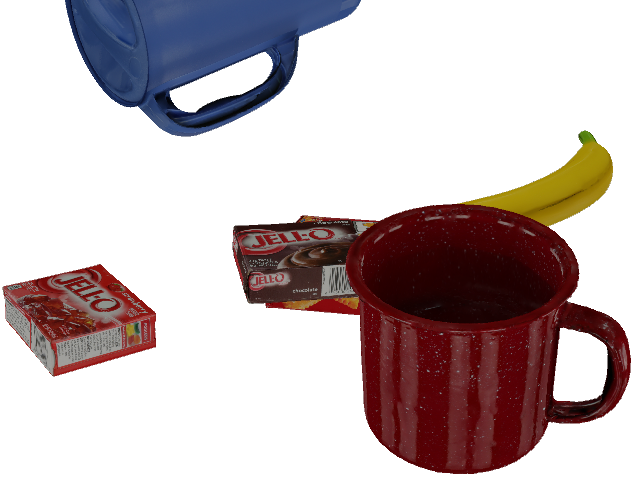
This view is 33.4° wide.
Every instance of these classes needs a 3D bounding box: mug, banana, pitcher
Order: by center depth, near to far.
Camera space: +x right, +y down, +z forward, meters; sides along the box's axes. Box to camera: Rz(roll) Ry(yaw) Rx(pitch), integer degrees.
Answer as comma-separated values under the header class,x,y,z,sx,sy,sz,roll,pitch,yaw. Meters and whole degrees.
class,x,y,z,sx,sy,sz,roll,pitch,yaw
mug,0.069,0.044,0.445,0.117,0.081,0.093,10,34,20
banana,0.162,-0.032,0.828,0.197,0.037,0.070,-25,24,-25
pitcher,-0.078,-0.201,0.903,0.242,0.149,0.145,-25,44,-30

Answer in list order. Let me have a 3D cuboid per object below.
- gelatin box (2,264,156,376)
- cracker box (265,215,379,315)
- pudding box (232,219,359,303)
class,x,y,z,sx,sy,sz,roll,pitch,yaw
gelatin box,-0.161,0.050,0.711,0.073,0.030,0.089,-14,29,-32
cracker box,0.063,0.029,1.133,0.214,0.072,0.164,5,15,11
pudding box,-0.017,0.017,0.945,0.113,0.039,0.090,-2,27,-13
